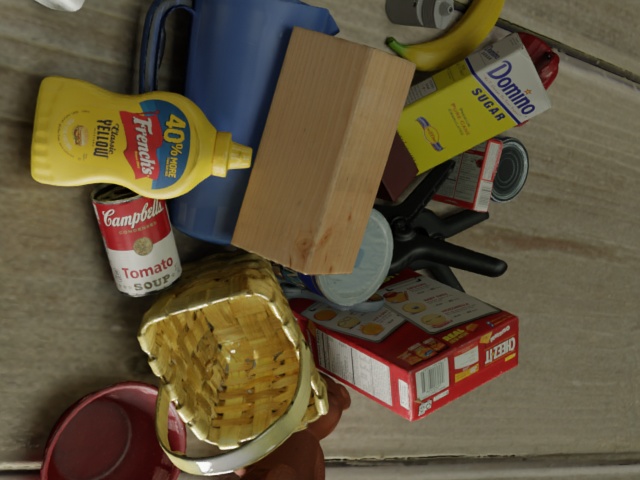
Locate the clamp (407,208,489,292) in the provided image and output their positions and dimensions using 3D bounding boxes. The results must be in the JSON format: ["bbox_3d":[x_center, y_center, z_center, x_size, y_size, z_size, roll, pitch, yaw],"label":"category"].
[{"bbox_3d":[0.141,-0.005,1.310,0.171,0.039,0.120,24,83,-41],"label":"clamp"}]

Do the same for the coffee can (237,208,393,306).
[{"bbox_3d":[-0.007,0.001,1.117,0.102,0.141,0.103,-13,111,-37],"label":"coffee can"}]

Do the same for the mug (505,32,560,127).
[{"bbox_3d":[0.243,-0.200,1.290,0.093,0.117,0.081,47,65,-15],"label":"mug"}]

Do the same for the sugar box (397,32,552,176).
[{"bbox_3d":[0.166,-0.153,1.219,0.176,0.048,0.093,-26,128,14],"label":"sugar box"}]

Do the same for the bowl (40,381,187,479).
[{"bbox_3d":[-0.214,0.210,1.062,0.161,0.055,0.162,-13,111,-37],"label":"bowl"}]

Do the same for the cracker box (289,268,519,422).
[{"bbox_3d":[0.086,0.105,1.178,0.163,0.214,0.072,-22,119,-34],"label":"cracker box"}]

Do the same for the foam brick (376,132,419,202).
[{"bbox_3d":[0.066,-0.091,1.213,0.053,0.051,0.078,-48,128,-21],"label":"foam brick"}]

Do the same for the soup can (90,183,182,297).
[{"bbox_3d":[-0.175,-0.006,1.023,0.068,0.069,0.102,-27,119,-32],"label":"soup can"}]

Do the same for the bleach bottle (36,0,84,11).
[{"bbox_3d":[-0.199,-0.328,0.911,0.102,0.068,0.251,29,81,-42],"label":"bleach bottle"}]

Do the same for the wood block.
[{"bbox_3d":[0.004,-0.079,0.978,0.090,0.091,0.206,2,107,-60],"label":"wood block"}]

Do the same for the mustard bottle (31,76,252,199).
[{"bbox_3d":[-0.156,-0.087,0.954,0.191,0.058,0.096,8,96,-4],"label":"mustard bottle"}]

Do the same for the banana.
[{"bbox_3d":[0.164,-0.249,1.257,0.197,0.037,0.069,-37,125,-26],"label":"banana"}]

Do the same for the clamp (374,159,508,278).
[{"bbox_3d":[0.101,0.000,1.218,0.209,0.165,0.036,-20,150,-17],"label":"clamp"}]

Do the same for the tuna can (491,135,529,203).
[{"bbox_3d":[0.227,-0.091,1.361,0.085,0.034,0.086,-13,111,-37],"label":"tuna can"}]

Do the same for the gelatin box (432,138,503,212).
[{"bbox_3d":[0.178,-0.084,1.294,0.030,0.073,0.089,8,97,-43],"label":"gelatin box"}]

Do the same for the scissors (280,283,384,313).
[{"bbox_3d":[-0.018,0.060,1.138,0.201,0.096,0.016,-4,109,-31],"label":"scissors"}]

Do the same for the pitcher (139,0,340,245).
[{"bbox_3d":[-0.086,-0.123,1.032,0.144,0.149,0.243,-17,121,-67],"label":"pitcher"}]
